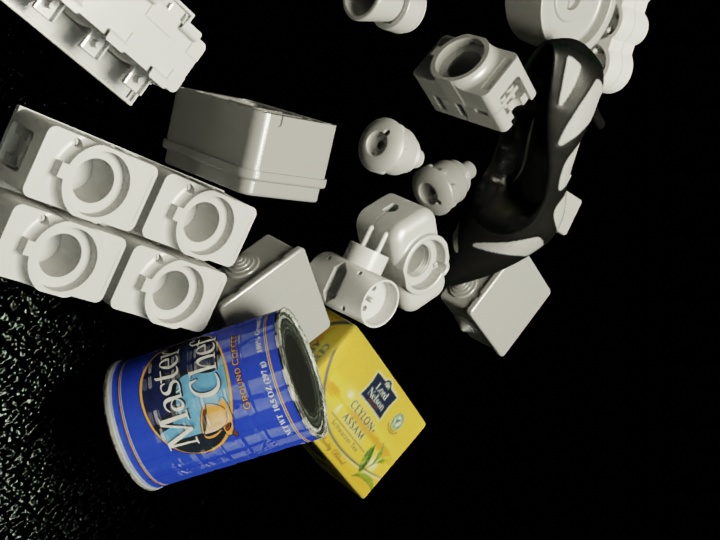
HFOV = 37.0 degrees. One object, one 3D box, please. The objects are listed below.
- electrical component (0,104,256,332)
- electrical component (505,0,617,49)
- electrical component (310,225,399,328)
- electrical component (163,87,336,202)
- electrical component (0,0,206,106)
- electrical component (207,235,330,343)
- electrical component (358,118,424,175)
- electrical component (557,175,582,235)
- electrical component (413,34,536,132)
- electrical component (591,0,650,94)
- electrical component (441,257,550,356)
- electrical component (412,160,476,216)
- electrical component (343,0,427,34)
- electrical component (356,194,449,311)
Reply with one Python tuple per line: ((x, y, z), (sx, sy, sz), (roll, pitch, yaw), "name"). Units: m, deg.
((-0.171, -0.029, 0.764), (0.186, 0.060, 0.105), (21, 94, -47), "electrical component")
((0.179, -0.254, 0.986), (0.108, 0.060, 0.108), (-21, 123, -36), "electrical component")
((0.000, 0.000, 0.929), (0.043, 0.077, 0.079), (24, 92, -47), "electrical component")
((-0.082, -0.091, 0.781), (0.078, 0.113, 0.057), (3, 104, -44), "electrical component")
((-0.163, -0.170, 0.701), (0.078, 0.063, 0.121), (-56, 137, -6), "electrical component")
((-0.082, 0.030, 0.887), (0.100, 0.048, 0.099), (-37, 132, -24), "electrical component")
((0.032, -0.103, 0.934), (0.062, 0.048, 0.048), (12, 101, -53), "electrical component")
((0.185, -0.085, 1.072), (0.047, 0.066, 0.076), (23, 93, -47), "electrical component")
((0.097, -0.165, 0.930), (0.050, 0.089, 0.055), (-52, 136, -12), "electrical component")
((0.263, -0.245, 1.076), (0.074, 0.052, 0.138), (0, 110, -44), "electrical component")
((0.137, 0.024, 1.092), (0.099, 0.048, 0.099), (-51, 136, -12), "electrical component")
((0.082, -0.082, 0.992), (0.062, 0.048, 0.048), (-32, 129, -38), "electrical component")
((0.020, -0.217, 0.865), (0.055, 0.045, 0.045), (5, 106, -45), "electrical component")
((0.040, -0.014, 0.974), (0.054, 0.059, 0.095), (-33, 129, -28), "electrical component")
